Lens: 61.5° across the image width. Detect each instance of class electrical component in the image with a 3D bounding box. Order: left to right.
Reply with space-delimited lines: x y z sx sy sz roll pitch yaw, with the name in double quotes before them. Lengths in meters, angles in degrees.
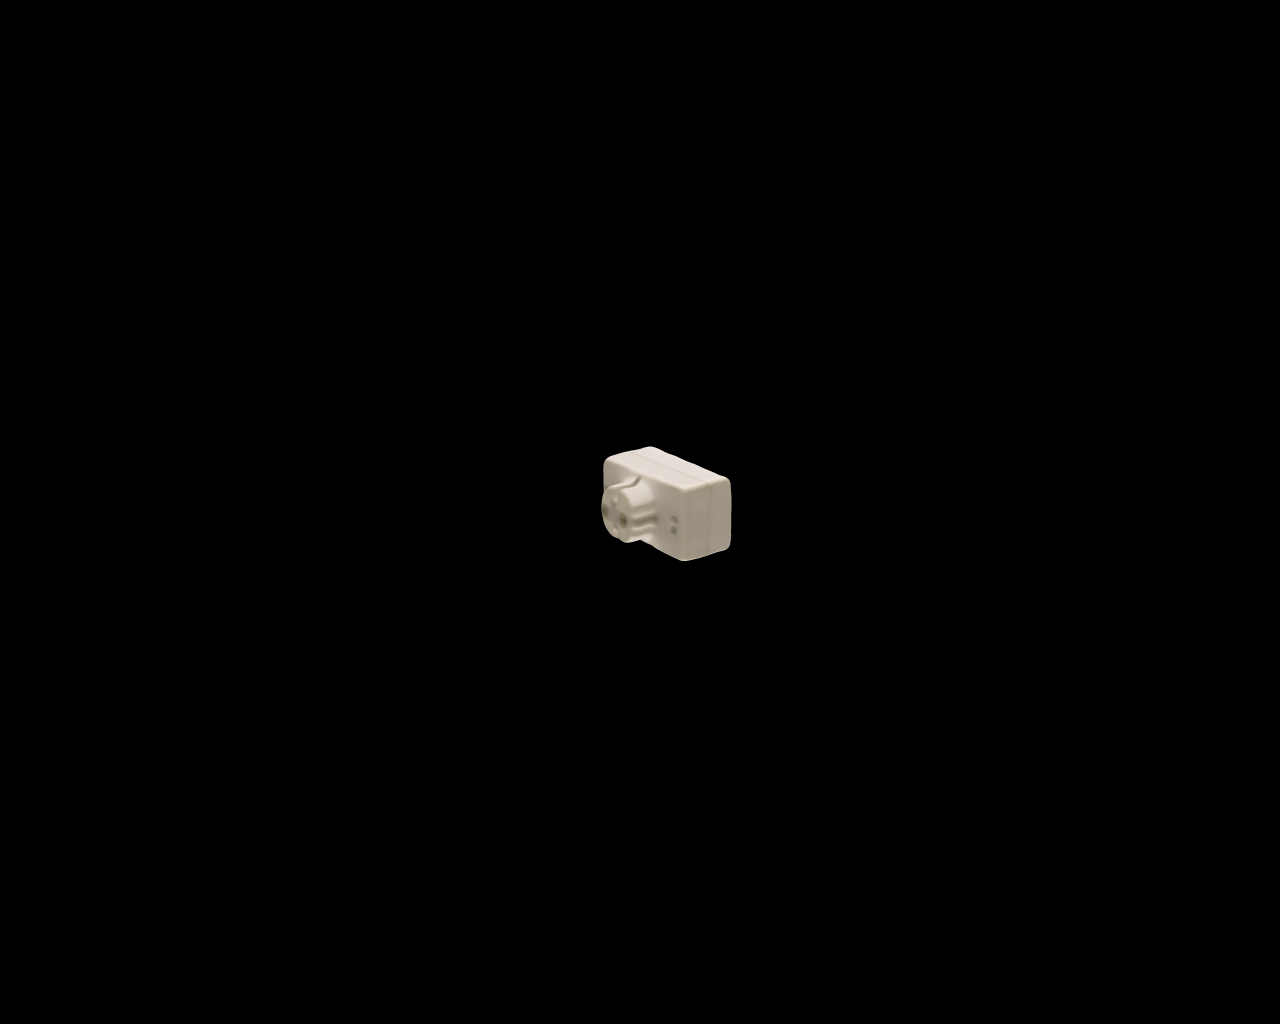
"electrical component" 0.001 -0.003 0.650 0.076 0.047 0.083 -14 24 -33
